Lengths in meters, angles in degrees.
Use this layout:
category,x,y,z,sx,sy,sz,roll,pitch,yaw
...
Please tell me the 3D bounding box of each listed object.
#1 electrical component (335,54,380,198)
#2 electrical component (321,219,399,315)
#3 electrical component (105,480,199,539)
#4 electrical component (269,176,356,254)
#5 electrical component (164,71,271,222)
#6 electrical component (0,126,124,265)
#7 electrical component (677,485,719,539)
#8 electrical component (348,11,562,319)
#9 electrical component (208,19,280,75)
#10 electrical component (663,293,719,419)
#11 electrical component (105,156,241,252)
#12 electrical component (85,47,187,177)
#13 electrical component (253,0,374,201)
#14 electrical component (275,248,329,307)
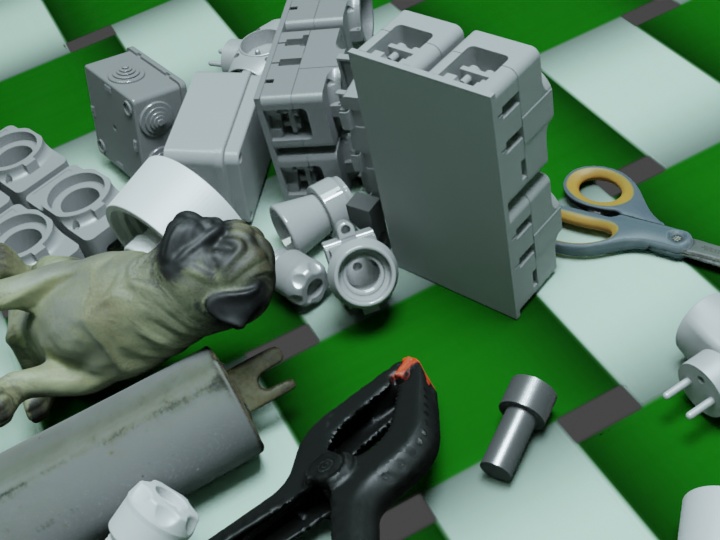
category,x,y,z,sx,sy,sz,roll,pitch,yaw
electrical component,0.027,-0.097,0.788,0.079,0.121,0.063,10,52,23
electrical component,0.000,0.000,0.737,0.048,0.066,0.055,-18,11,-4
electrical component,-0.124,0.153,0.607,0.043,0.043,0.062,37,93,39
electrical component,-0.033,-0.040,0.802,0.055,0.045,0.045,-29,46,-14
electrical component,-0.108,-0.098,0.853,0.057,0.078,0.113,3,47,8
electrical component,-0.262,-0.041,0.851,0.186,0.060,0.105,29,59,36
electrical component,0.183,0.157,0.551,0.043,0.043,0.081,6,48,20
electrical component,0.068,-0.068,0.703,0.105,0.186,0.060,25,56,33
electrical component,-0.098,-0.188,0.966,0.079,0.044,0.077,11,50,24
electrical component,0.217,0.061,0.637,0.079,0.044,0.077,-30,46,-15
electrical component,-0.133,-0.021,0.769,0.108,0.108,0.060,26,63,34
electrical component,-0.182,-0.124,0.888,0.048,0.099,0.100,-26,44,-30
electrical component,-0.026,-0.155,0.871,0.060,0.105,0.186,-1,46,13
electrical component,-0.052,0.001,0.774,0.035,0.035,0.061,-39,47,-23
